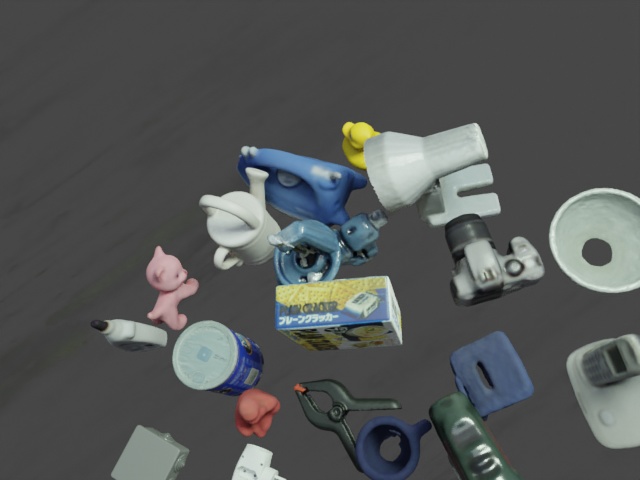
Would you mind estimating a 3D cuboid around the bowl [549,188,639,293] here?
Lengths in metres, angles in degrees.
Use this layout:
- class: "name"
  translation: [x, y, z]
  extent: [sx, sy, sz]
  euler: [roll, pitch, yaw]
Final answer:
- class: "bowl"
  translation: [0.437, 0.010, 0.889]
  extent: [0.167, 0.075, 0.167]
  euler: [-4, 71, 11]

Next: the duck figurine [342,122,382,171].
- class: "duck figurine"
  translation: [0.082, -0.173, 1.019]
  extent: [0.104, 0.086, 0.077]
  euler: [35, 82, 20]

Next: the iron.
- class: "iron"
  translation: [-0.056, -0.117, 0.999]
  extent: [0.257, 0.142, 0.119]
  euler: [19, 76, 17]

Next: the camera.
- class: "camera"
  translation: [0.263, 0.021, 0.907]
  extent: [0.143, 0.101, 0.136]
  euler: [-18, 69, 5]

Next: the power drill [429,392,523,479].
- class: "power drill"
  translation: [0.223, 0.315, 0.756]
  extent: [0.075, 0.209, 0.229]
  euler: [-30, 68, 1]

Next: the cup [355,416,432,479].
- class: "cup"
  translation: [0.114, 0.301, 0.845]
  extent: [0.118, 0.095, 0.091]
  euler: [-33, 68, -1]

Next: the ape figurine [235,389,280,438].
- class: "ape figurine"
  translation: [-0.105, 0.269, 0.903]
  extent: [0.078, 0.092, 0.076]
  euler: [-25, 68, 3]

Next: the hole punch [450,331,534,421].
- class: "hole punch"
  translation: [0.252, 0.203, 0.852]
  extent: [0.101, 0.091, 0.108]
  euler: [-25, 68, 3]

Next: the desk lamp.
- class: "desk lamp"
  translation: [0.181, -0.104, 0.906]
  extent: [0.203, 0.214, 0.118]
  euler: [-11, 69, 8]

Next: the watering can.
- class: "watering can"
  translation: [-0.136, -0.038, 0.960]
  extent: [0.100, 0.194, 0.173]
  euler: [-2, 71, 11]

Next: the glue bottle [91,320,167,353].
- class: "glue bottle"
  translation: [-0.323, 0.153, 0.945]
  extent: [0.078, 0.173, 0.037]
  euler: [-9, 70, 9]

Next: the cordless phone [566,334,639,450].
- class: "cordless phone"
  translation: [0.409, 0.201, 0.769]
  extent: [0.094, 0.185, 0.147]
  euler: [-20, 68, 5]

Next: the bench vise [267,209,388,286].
- class: "bench vise"
  translation: [0.000, -0.004, 0.906]
  extent: [0.121, 0.220, 0.207]
  euler: [42, 84, 21]

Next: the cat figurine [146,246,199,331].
- class: "cat figurine"
  translation: [-0.267, 0.082, 0.988]
  extent: [0.067, 0.118, 0.128]
  euler: [9, 74, 15]
